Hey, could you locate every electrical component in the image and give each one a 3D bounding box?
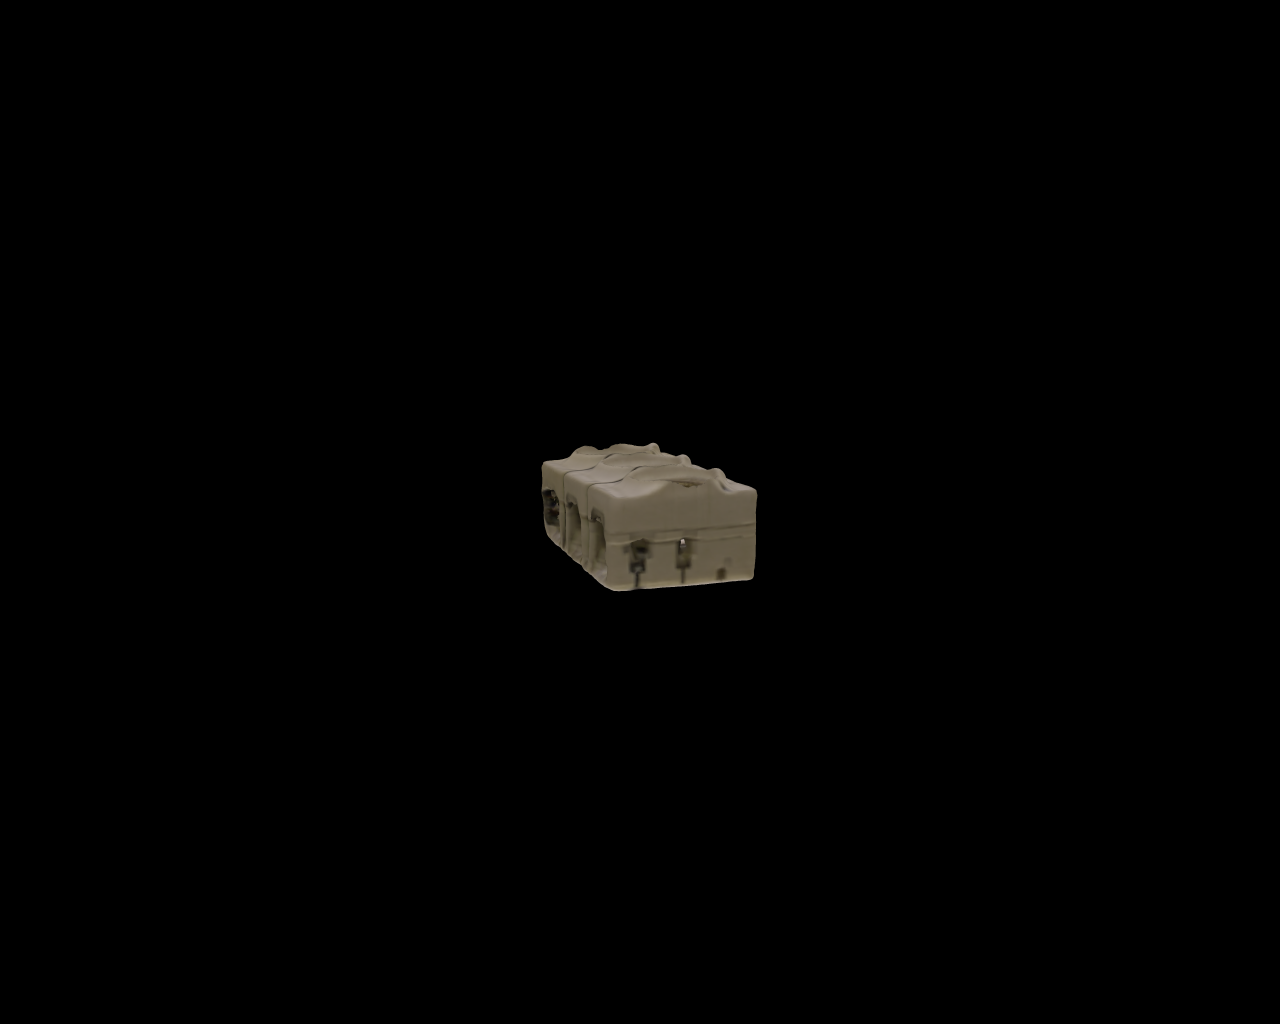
[{"bbox_3d":[0.001,-0.003,0.650,0.089,0.061,0.150,-4,13,-19],"label":"electrical component"}]
